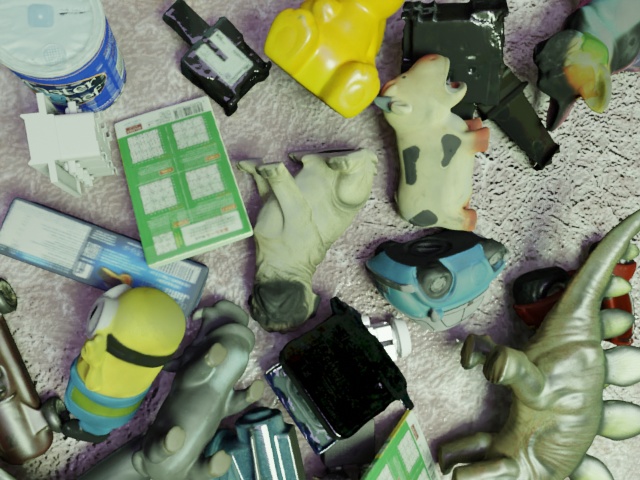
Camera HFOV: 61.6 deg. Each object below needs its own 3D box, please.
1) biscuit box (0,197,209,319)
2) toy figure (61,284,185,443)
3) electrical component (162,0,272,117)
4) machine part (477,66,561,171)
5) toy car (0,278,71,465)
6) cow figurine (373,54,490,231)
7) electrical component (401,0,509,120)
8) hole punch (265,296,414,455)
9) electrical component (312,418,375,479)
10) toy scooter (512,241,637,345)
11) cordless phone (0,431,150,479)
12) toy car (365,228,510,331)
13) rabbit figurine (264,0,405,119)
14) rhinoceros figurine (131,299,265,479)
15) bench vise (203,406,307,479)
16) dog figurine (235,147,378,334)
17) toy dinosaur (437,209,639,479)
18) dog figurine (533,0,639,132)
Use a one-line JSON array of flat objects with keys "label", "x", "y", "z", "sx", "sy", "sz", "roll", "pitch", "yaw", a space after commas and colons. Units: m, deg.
[{"label": "biscuit box", "x": -0.220, "y": 0.020, "z": 0.561, "sx": 0.203, "sy": 0.063, "sz": 0.059, "roll": 22, "pitch": 83, "yaw": -11}, {"label": "toy figure", "x": -0.195, "y": 0.121, "z": 0.527, "sx": 0.089, "sy": 0.082, "sz": 0.180, "roll": 11, "pitch": 117, "yaw": -29}, {"label": "electrical component", "x": -0.120, "y": -0.205, "z": 0.597, "sx": 0.119, "sy": 0.048, "sz": 0.075, "roll": 39, "pitch": 81, "yaw": -8}, {"label": "machine part", "x": 0.251, "y": -0.151, "z": 0.679, "sx": 0.084, "sy": 0.039, "sz": 0.139, "roll": -39, "pitch": 94, "yaw": -15}, {"label": "toy car", "x": -0.331, "y": 0.131, "z": 0.540, "sx": 0.089, "sy": 0.053, "sz": 0.202, "roll": -22, "pitch": 94, "yaw": -9}, {"label": "cow figurine", "x": 0.120, "y": -0.106, "z": 0.602, "sx": 0.127, "sy": 0.085, "sz": 0.194, "roll": -1, "pitch": 117, "yaw": 1}, {"label": "electrical component", "x": 0.150, "y": -0.200, "z": 0.612, "sx": 0.115, "sy": 0.058, "sz": 0.134, "roll": 3, "pitch": 131, "yaw": 15}, {"label": "hole punch", "x": 0.014, "y": 0.149, "z": 0.570, "sx": 0.116, "sy": 0.092, "sz": 0.142, "roll": -25, "pitch": 67, "yaw": -35}, {"label": "electrical component", "x": 0.027, "y": 0.234, "z": 0.614, "sx": 0.078, "sy": 0.045, "sz": 0.102, "roll": 6, "pitch": 87, "yaw": -10}, {"label": "toy scooter", "x": 0.331, "y": 0.086, "z": 0.670, "sx": 0.184, "sy": 0.075, "sz": 0.135, "roll": -21, "pitch": 94, "yaw": -16}, {"label": "cordless phone", "x": -0.247, "y": 0.231, "z": 0.512, "sx": 0.184, "sy": 0.089, "sz": 0.146, "roll": -36, "pitch": 115, "yaw": -5}, {"label": "toy car", "x": 0.138, "y": 0.049, "z": 0.623, "sx": 0.162, "sy": 0.109, "sz": 0.102, "roll": -17, "pitch": 114, "yaw": -23}, {"label": "rabbit figurine", "x": 0.039, "y": -0.228, "z": 0.573, "sx": 0.122, "sy": 0.162, "sz": 0.173, "roll": 34, "pitch": 105, "yaw": -1}, {"label": "rhinoceros figurine", "x": -0.115, "y": 0.146, "z": 0.538, "sx": 0.073, "sy": 0.112, "sz": 0.190, "roll": 38, "pitch": 50, "yaw": -24}, {"label": "bench vise", "x": -0.092, "y": 0.293, "z": 0.556, "sx": 0.241, "sy": 0.129, "sz": 0.223, "roll": -13, "pitch": 100, "yaw": 8}, {"label": "dog figurine", "x": -0.004, "y": -0.002, "z": 0.600, "sx": 0.172, "sy": 0.121, "sz": 0.190, "roll": -10, "pitch": 105, "yaw": -11}, {"label": "toy dinosaur", "x": 0.261, "y": 0.161, "z": 0.599, "sx": 0.199, "sy": 0.105, "sz": 0.470, "roll": 12, "pitch": 106, "yaw": -8}, {"label": "dog figurine", "x": 0.352, "y": -0.223, "z": 0.652, "sx": 0.191, "sy": 0.108, "sz": 0.219, "roll": 27, "pitch": 76, "yaw": -18}]
